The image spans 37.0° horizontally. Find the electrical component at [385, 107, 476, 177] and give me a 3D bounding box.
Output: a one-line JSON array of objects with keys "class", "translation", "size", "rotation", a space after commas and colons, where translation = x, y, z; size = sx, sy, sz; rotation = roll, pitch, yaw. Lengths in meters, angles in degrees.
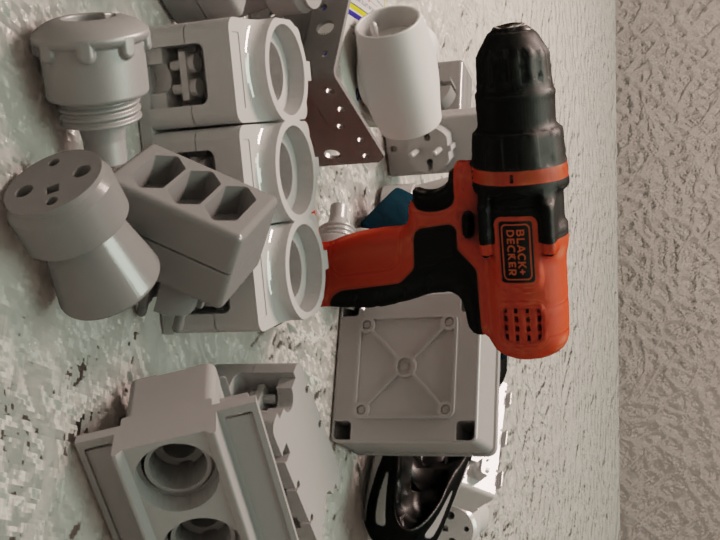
[{"class": "electrical component", "translation": [0.060, -0.101, 0.874], "size": [0.076, 0.083, 0.047], "rotation": [-44, 129, -65]}]

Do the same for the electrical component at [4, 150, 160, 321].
[{"class": "electrical component", "translation": [-0.111, -0.014, 0.430], "size": [0.045, 0.045, 0.055], "rotation": [-73, 152, -44]}]

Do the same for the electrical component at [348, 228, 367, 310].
[{"class": "electrical component", "translation": [0.000, 0.000, 0.758], "size": [0.040, 0.040, 0.046], "rotation": [68, 33, -45]}]

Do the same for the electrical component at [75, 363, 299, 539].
[{"class": "electrical component", "translation": [-0.072, 0.110, 0.496], "size": [0.063, 0.079, 0.121], "rotation": [-103, -179, -62]}]

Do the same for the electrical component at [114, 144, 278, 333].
[{"class": "electrical component", "translation": [-0.084, -0.005, 0.490], "size": [0.047, 0.066, 0.076], "rotation": [-57, 170, -59]}]

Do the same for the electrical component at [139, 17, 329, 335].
[{"class": "electrical component", "translation": [-0.061, -0.049, 0.553], "size": [0.089, 0.062, 0.150], "rotation": [-26, 112, -69]}]

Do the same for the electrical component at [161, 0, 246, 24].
[{"class": "electrical component", "translation": [-0.062, -0.167, 0.540], "size": [0.047, 0.077, 0.065], "rotation": [59, 34, -54]}]

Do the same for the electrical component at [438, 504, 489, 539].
[{"class": "electrical component", "translation": [0.090, 0.228, 0.980], "size": [0.055, 0.045, 0.045], "rotation": [-7, 94, -70]}]

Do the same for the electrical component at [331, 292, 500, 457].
[{"class": "electrical component", "translation": [0.041, 0.074, 0.761], "size": [0.056, 0.109, 0.108], "rotation": [40, 50, -61]}]

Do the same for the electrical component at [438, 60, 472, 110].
[{"class": "electrical component", "translation": [0.068, -0.156, 0.958], "size": [0.077, 0.047, 0.065], "rotation": [43, 48, -64]}]

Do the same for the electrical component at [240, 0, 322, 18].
[{"class": "electrical component", "translation": [-0.053, -0.163, 0.600], "size": [0.045, 0.055, 0.045], "rotation": [-1, 90, -71]}]

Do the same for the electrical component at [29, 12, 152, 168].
[{"class": "electrical component", "translation": [-0.109, -0.074, 0.447], "size": [0.048, 0.048, 0.062], "rotation": [-52, 143, -62]}]

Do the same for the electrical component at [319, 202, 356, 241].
[{"class": "electrical component", "translation": [-0.016, -0.016, 0.719], "size": [0.035, 0.035, 0.061], "rotation": [55, 35, -57]}]

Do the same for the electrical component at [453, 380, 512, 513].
[{"class": "electrical component", "translation": [0.090, 0.145, 0.944], "size": [0.078, 0.063, 0.121], "rotation": [-51, -160, 50]}]

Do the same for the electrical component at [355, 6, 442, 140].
[{"class": "electrical component", "translation": [0.030, -0.141, 0.720], "size": [0.079, 0.044, 0.077], "rotation": [-68, 151, -46]}]

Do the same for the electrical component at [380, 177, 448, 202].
[{"class": "electrical component", "translation": [0.049, -0.053, 0.863], "size": [0.044, 0.065, 0.044], "rotation": [-2, 90, -71]}]

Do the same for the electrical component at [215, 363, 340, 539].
[{"class": "electrical component", "translation": [-0.053, 0.096, 0.568], "size": [0.050, 0.056, 0.089], "rotation": [-70, 151, -48]}]
